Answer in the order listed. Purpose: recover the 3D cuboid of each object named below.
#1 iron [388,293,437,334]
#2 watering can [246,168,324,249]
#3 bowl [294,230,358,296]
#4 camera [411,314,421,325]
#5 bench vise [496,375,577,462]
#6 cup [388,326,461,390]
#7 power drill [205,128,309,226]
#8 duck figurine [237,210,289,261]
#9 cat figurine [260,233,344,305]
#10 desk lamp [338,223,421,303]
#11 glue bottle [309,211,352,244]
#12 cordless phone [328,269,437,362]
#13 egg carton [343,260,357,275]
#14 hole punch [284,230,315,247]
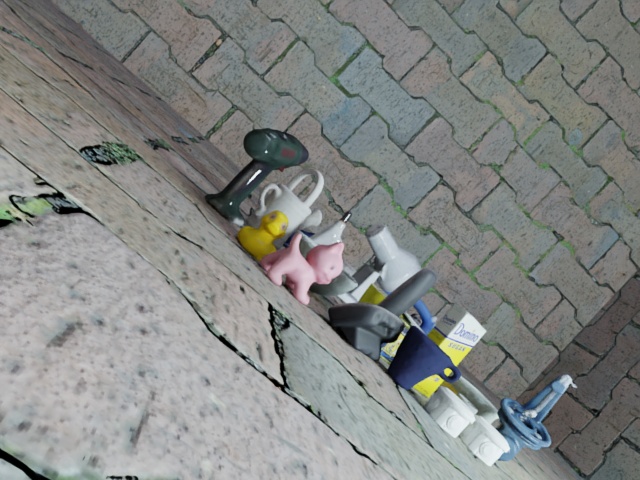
[{"bbox_3d":[0.247,0.220,1.609,0.258,0.141,0.119,43,2,17],"label":"iron"},{"bbox_3d":[-0.064,-0.081,1.306,0.100,0.194,0.173,43,2,24],"label":"watering can"},{"bbox_3d":[-0.007,0.060,1.151,0.167,0.074,0.167,42,2,-2],"label":"bowl"},{"bbox_3d":[0.307,0.295,1.730,0.136,0.100,0.143,43,2,14],"label":"camera"},{"bbox_3d":[0.432,0.358,1.199,0.121,0.219,0.207,42,2,4],"label":"bench vise"},{"bbox_3d":[0.173,0.219,0.984,0.117,0.095,0.092,43,2,20],"label":"cup"},{"bbox_3d":[-0.119,-0.129,1.121,0.075,0.208,0.230,43,2,12],"label":"power drill"},{"bbox_3d":[-0.090,-0.013,0.991,0.077,0.086,0.104,42,2,-6],"label":"duck figurine"},{"bbox_3d":[-0.015,0.036,0.931,0.128,0.117,0.067,40,3,-38],"label":"cat figurine"},{"bbox_3d":[0.131,0.074,1.467,0.204,0.213,0.117,41,3,-29],"label":"desk lamp"},{"bbox_3d":[0.012,0.005,1.263,0.078,0.173,0.037,41,2,-18],"label":"glue bottle"},{"bbox_3d":[0.114,0.105,0.981,0.094,0.185,0.148,43,3,31],"label":"cordless phone"},{"bbox_3d":[0.078,0.113,1.651,0.151,0.069,0.107,41,3,-22],"label":"egg carton"},{"bbox_3d":[-0.039,0.001,1.486,0.101,0.091,0.108,42,2,-1],"label":"hole punch"}]
